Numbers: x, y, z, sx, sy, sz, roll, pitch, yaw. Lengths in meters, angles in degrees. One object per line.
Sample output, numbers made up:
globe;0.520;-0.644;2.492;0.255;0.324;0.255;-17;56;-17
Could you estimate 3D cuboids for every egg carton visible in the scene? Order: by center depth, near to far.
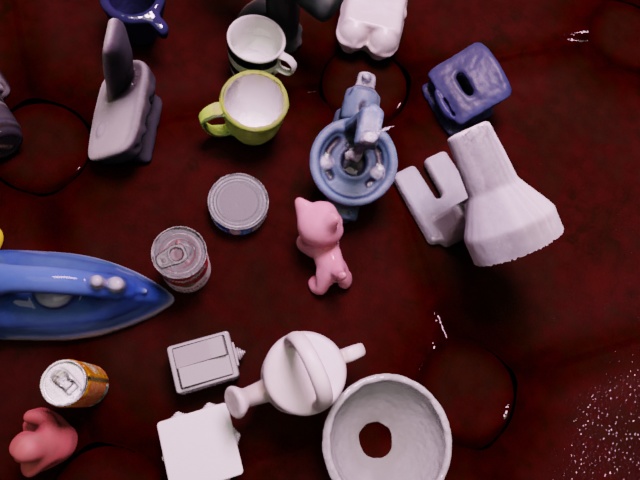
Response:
egg carton;0.085;-0.365;0.922;0.107;0.069;0.150;11;73;-4

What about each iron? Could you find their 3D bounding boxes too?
iron;-0.319;0.059;0.709;0.258;0.141;0.118;1;74;-7

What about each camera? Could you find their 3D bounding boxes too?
camera;-0.483;-0.173;0.773;0.143;0.100;0.137;-35;82;-15

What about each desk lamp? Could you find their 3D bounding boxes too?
desk lamp;0.206;-0.055;0.776;0.118;0.213;0.203;-27;79;-14

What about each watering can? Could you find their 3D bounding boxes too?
watering can;-0.025;0.166;0.692;0.173;0.194;0.101;-43;83;-16

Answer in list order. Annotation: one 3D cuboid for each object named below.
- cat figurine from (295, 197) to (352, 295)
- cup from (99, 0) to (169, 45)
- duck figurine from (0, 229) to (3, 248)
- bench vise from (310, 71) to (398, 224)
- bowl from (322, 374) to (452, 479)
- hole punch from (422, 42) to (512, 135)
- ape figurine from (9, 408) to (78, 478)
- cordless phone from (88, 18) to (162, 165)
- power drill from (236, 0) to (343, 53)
cat figurine;0.007;0.003;0.782;0.067;0.117;0.128;-18;77;-12
cup;-0.262;-0.327;0.850;0.092;0.095;0.117;-43;84;-16
duck figurine;-0.476;-0.014;0.737;0.104;0.086;0.077;16;73;-3
bench vise;0.043;-0.147;0.776;0.121;0.219;0.207;-7;75;-9
bowl;0.081;0.260;0.742;0.167;0.074;0.167;2;74;-7
hole punch;0.227;-0.234;0.894;0.101;0.091;0.108;-26;79;-14
ape figurine;-0.336;0.243;0.681;0.076;0.092;0.078;17;73;-2
cordless phone;-0.274;-0.192;0.763;0.094;0.185;0.147;3;74;-7
power drill;-0.074;-0.374;0.830;0.229;0.208;0.076;35;73;3
